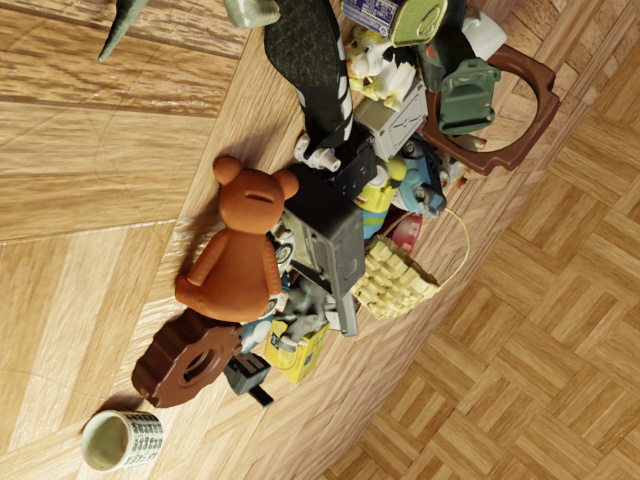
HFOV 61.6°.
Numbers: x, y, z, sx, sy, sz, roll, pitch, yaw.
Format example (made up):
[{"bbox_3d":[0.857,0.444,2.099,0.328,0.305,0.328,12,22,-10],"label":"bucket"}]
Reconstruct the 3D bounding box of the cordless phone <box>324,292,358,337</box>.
[{"bbox_3d":[0.074,0.104,1.156,0.184,0.089,0.146,-41,127,-47],"label":"cordless phone"}]

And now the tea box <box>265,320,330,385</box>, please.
[{"bbox_3d":[-0.049,0.201,1.079,0.068,0.098,0.169,-34,151,-37],"label":"tea box"}]

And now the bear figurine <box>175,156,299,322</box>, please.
[{"bbox_3d":[-0.106,-0.001,0.676,0.120,0.132,0.195,6,92,-26],"label":"bear figurine"}]

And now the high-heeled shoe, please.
[{"bbox_3d":[0.004,-0.205,0.614,0.145,0.086,0.248,-63,160,-45],"label":"high-heeled shoe"}]

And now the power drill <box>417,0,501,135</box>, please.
[{"bbox_3d":[0.184,-0.243,0.743,0.231,0.086,0.207,78,11,-54],"label":"power drill"}]

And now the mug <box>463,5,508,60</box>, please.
[{"bbox_3d":[0.234,-0.311,0.866,0.107,0.081,0.109,-51,164,22],"label":"mug"}]

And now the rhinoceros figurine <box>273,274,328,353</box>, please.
[{"bbox_3d":[-0.025,0.110,0.970,0.190,0.112,0.073,-59,160,-2],"label":"rhinoceros figurine"}]

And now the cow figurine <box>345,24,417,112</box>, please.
[{"bbox_3d":[0.080,-0.234,0.699,0.098,0.068,0.167,-62,160,11],"label":"cow figurine"}]

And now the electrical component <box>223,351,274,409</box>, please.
[{"bbox_3d":[-0.127,0.245,0.967,0.075,0.119,0.047,-11,135,-54],"label":"electrical component"}]

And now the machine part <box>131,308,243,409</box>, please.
[{"bbox_3d":[-0.195,0.178,0.817,0.179,0.056,0.179,-40,155,-23],"label":"machine part"}]

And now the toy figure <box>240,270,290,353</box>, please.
[{"bbox_3d":[-0.096,0.119,0.914,0.154,0.058,0.064,-54,173,-4],"label":"toy figure"}]

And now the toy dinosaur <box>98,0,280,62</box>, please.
[{"bbox_3d":[-0.012,-0.291,0.389,0.405,0.131,0.191,-36,137,-18],"label":"toy dinosaur"}]

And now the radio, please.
[{"bbox_3d":[-0.002,-0.002,0.812,0.073,0.131,0.229,-47,158,-16],"label":"radio"}]

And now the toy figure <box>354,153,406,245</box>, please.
[{"bbox_3d":[0.090,-0.076,0.948,0.089,0.082,0.180,-42,154,-51],"label":"toy figure"}]

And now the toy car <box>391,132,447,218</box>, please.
[{"bbox_3d":[0.166,-0.111,0.993,0.103,0.161,0.109,-17,162,31],"label":"toy car"}]

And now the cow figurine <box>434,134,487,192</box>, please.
[{"bbox_3d":[0.254,-0.163,1.105,0.195,0.127,0.085,-52,163,-40],"label":"cow figurine"}]

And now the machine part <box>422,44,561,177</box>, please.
[{"bbox_3d":[0.293,-0.229,0.941,0.201,0.201,0.087,-55,160,8],"label":"machine part"}]

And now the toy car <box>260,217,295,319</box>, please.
[{"bbox_3d":[-0.084,0.038,0.792,0.056,0.074,0.201,-26,147,-40],"label":"toy car"}]

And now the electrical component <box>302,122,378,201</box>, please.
[{"bbox_3d":[0.033,-0.100,0.830,0.115,0.058,0.134,-44,156,-13],"label":"electrical component"}]

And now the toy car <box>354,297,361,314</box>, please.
[{"bbox_3d":[0.086,0.121,1.279,0.089,0.053,0.202,-34,153,-30],"label":"toy car"}]
